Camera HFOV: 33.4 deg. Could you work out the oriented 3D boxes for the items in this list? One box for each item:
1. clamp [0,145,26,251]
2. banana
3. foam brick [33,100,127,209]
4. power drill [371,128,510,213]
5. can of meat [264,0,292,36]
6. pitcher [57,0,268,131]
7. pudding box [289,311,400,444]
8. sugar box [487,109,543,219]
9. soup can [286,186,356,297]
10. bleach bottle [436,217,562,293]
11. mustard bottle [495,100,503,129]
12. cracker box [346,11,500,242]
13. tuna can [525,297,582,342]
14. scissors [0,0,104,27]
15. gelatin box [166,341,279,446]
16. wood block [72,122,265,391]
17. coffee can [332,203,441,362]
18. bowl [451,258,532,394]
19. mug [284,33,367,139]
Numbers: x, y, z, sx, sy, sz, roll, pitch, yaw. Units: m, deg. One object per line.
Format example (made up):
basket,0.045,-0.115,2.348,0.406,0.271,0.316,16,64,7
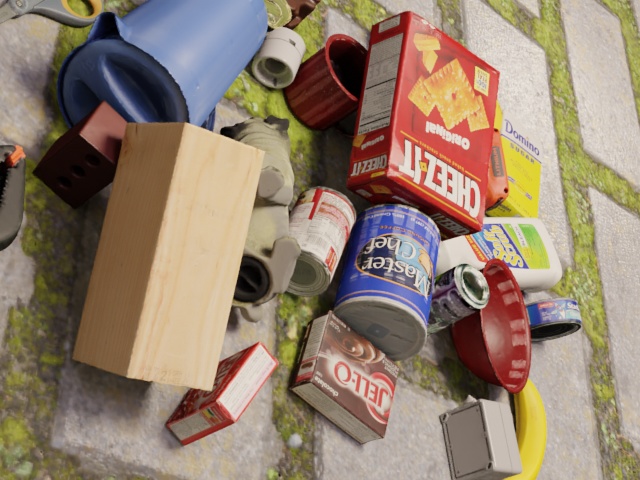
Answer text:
clamp,-0.301,-0.018,0.834,0.164,0.036,0.209,44,39,-21
banana,0.238,0.239,1.270,0.069,0.037,0.197,26,46,-13
foam brick,-0.204,-0.074,0.944,0.053,0.078,0.051,44,40,-20
power drill,0.136,-0.106,1.313,0.187,0.057,0.184,2,73,-25
can of meat,-0.096,-0.257,1.171,0.102,0.084,0.057,52,39,-10
pitcher,-0.139,-0.170,1.049,0.145,0.149,0.242,37,38,-4
pudding box,0.027,0.142,1.092,0.113,0.039,0.090,39,44,-24
sugar box,0.267,-0.096,1.500,0.093,0.048,0.176,39,44,-25
soup can,-0.007,0.001,1.119,0.068,0.069,0.102,44,42,-20
bleach bottle,0.202,0.022,1.342,0.250,0.068,0.102,-2,69,-46
mustard bottle,0.196,-0.132,1.432,0.096,0.058,0.191,39,43,-23
cracker box,0.123,-0.129,1.214,0.164,0.072,0.213,26,63,-36
tuna can,0.291,0.103,1.368,0.085,0.086,0.034,13,60,-43
scissors,-0.268,-0.211,1.009,0.096,0.016,0.201,41,42,-22
gelatin box,-0.086,0.135,0.945,0.030,0.073,0.089,51,39,-12
wood block,-0.126,0.013,0.896,0.090,0.091,0.206,17,83,-42
coffee can,0.072,0.045,1.150,0.102,0.103,0.140,39,43,-25
bowl,0.198,0.105,1.270,0.161,0.055,0.162,30,54,-54
mug,0.020,-0.170,1.245,0.117,0.082,0.093,53,39,-8
